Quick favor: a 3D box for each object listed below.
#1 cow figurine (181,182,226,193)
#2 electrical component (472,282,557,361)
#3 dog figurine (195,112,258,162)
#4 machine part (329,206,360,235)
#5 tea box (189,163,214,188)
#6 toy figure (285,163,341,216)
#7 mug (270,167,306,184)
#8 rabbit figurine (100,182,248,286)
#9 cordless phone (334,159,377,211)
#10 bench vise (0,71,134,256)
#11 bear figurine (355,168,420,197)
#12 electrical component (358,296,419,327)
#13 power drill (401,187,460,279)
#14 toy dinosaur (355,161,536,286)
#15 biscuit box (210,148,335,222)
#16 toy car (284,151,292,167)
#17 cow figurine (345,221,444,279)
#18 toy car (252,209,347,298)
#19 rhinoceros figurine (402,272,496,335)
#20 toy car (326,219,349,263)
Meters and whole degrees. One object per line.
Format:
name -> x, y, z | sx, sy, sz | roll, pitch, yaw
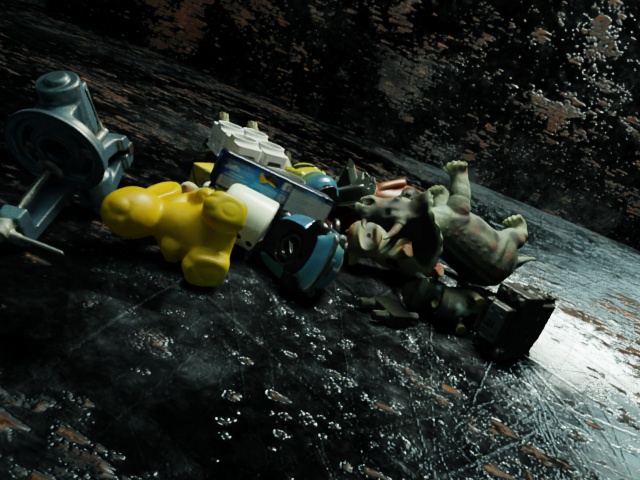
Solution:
cow figurine -> -0.156, -0.055, 0.910 | 0.167, 0.068, 0.098 | 26, 12, 0
electrical component -> 0.302, 0.127, 0.843 | 0.134, 0.114, 0.058 | 5, 20, -42
dog figurine -> -0.196, -0.192, 1.245 | 0.172, 0.121, 0.191 | 14, 33, -15
machine part -> 0.105, -0.033, 1.175 | 0.179, 0.056, 0.179 | 19, 19, -7
tea box -> -0.162, -0.101, 1.035 | 0.098, 0.068, 0.169 | 29, 20, 22
toy figure -> -0.013, -0.100, 1.055 | 0.089, 0.082, 0.180 | -4, 18, -26
mug -> -0.081, -0.073, 0.988 | 0.081, 0.107, 0.109 | 22, 14, -2
rabbit figurine -> -0.198, -0.031, 0.711 | 0.173, 0.121, 0.162 | 13, 15, -24
cordless phone -> 0.110, -0.083, 1.140 | 0.184, 0.088, 0.147 | 32, 19, -4
bench vise -> -0.323, -0.075, 0.666 | 0.129, 0.223, 0.241 | 17, 48, -3
bear figurine -> 0.150, -0.100, 1.320 | 0.196, 0.120, 0.132 | 11, 24, -26
electrical component -> 0.106, 0.108, 0.821 | 0.094, 0.021, 0.063 | 8, 22, -35
power drill -> 0.248, -0.014, 1.123 | 0.207, 0.086, 0.232 | 40, 1, 13
toy dinosaur -> 0.256, 0.009, 0.912 | 0.404, 0.192, 0.131 | 29, -31, -23
biscuit box -> -0.080, -0.084, 0.890 | 0.202, 0.059, 0.063 | 24, 10, -18
toy car -> -0.102, -0.165, 1.236 | 0.074, 0.056, 0.202 | -5, -1, -3
cow figurine -> 0.127, 0.015, 0.987 | 0.194, 0.085, 0.127 | 24, -28, -35
toy car -> -0.022, 0.025, 0.810 | 0.162, 0.109, 0.102 | 25, -8, 47
rhinoceros figurine -> 0.221, 0.099, 0.898 | 0.190, 0.073, 0.112 | 9, 23, -36
toy car -> -0.002, -0.003, 0.962 | 0.089, 0.053, 0.202 | 6, 16, -8
